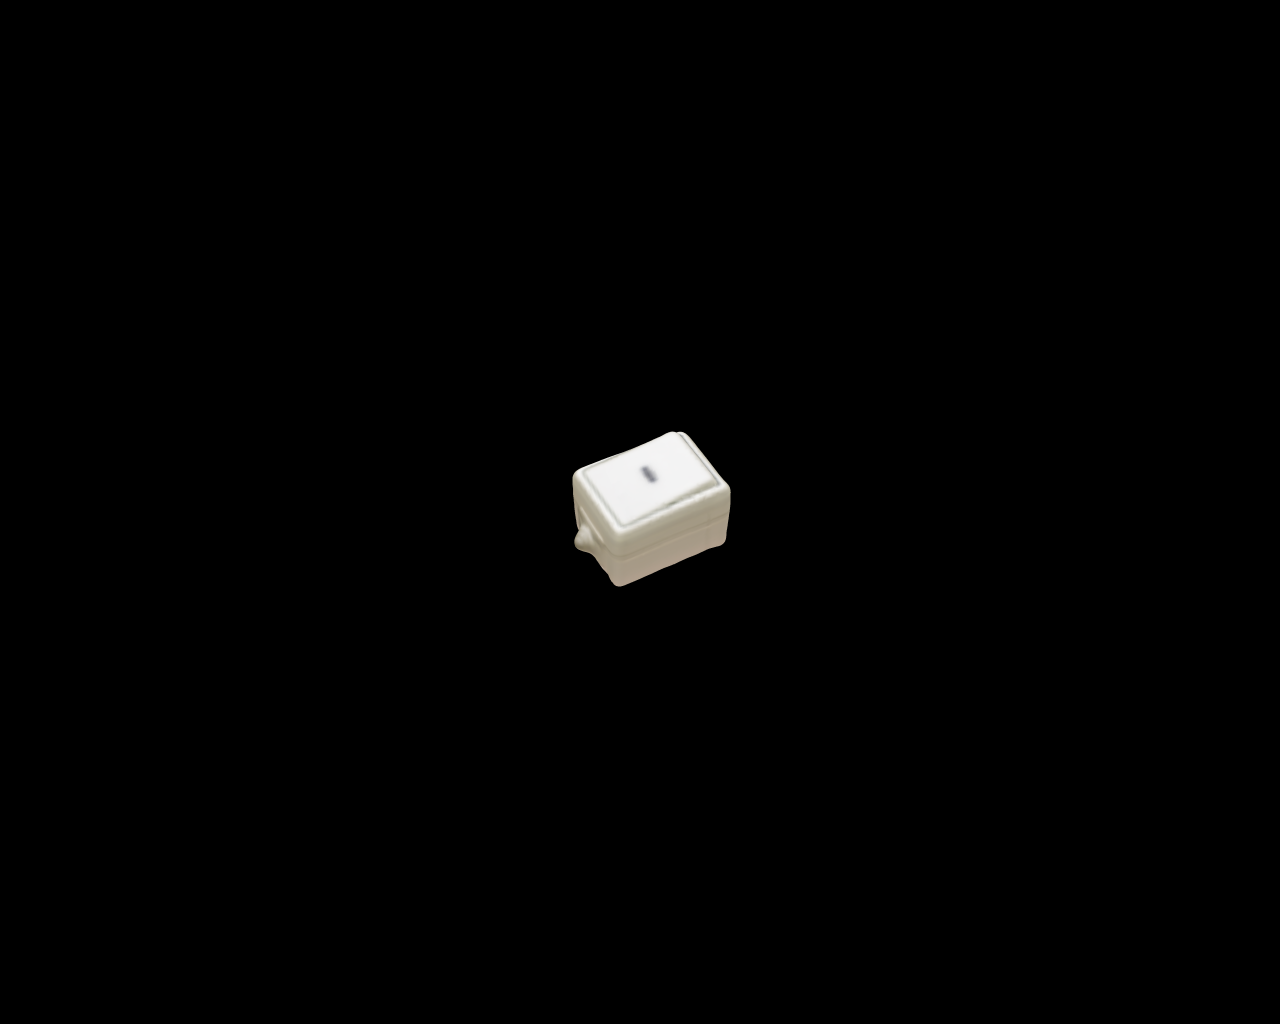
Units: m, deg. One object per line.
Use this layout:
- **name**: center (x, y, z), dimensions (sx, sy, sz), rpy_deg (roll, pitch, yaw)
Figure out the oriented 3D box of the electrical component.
- **electrical component**: center (0.001, -0.003, 0.650), dimensions (0.096, 0.062, 0.061), rpy_deg (-22, -38, -18)
